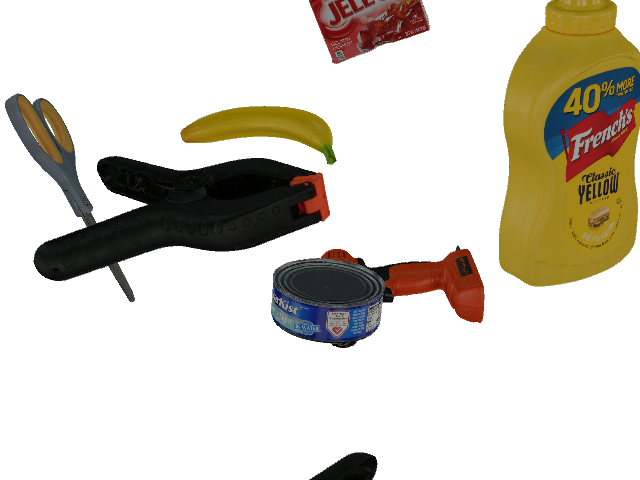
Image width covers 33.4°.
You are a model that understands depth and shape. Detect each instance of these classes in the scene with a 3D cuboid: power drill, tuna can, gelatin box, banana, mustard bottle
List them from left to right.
[{"bbox_3d":[-0.067,-0.133,1.268,0.198,0.037,0.069,8,40,18],"label":"banana"},{"bbox_3d":[0.005,0.045,0.814,0.086,0.034,0.086,4,22,-2],"label":"tuna can"},{"bbox_3d":[0.039,-0.199,0.902,0.089,0.073,0.030,-18,26,13],"label":"gelatin box"},{"bbox_3d":[0.089,0.062,1.223,0.187,0.057,0.184,-1,28,-2],"label":"power drill"},{"bbox_3d":[0.157,-0.071,0.658,0.096,0.192,0.058,-17,29,-24],"label":"mustard bottle"}]

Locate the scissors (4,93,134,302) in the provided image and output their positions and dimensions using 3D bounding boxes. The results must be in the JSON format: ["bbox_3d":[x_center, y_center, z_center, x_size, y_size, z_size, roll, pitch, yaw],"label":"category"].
[{"bbox_3d":[-0.213,-0.046,0.944,0.016,0.201,0.096,-26,23,10],"label":"scissors"}]

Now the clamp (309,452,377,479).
[{"bbox_3d":[-0.048,0.191,0.642,0.210,0.036,0.164,-4,28,2],"label":"clamp"}]

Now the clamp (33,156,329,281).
[{"bbox_3d":[-0.083,-0.015,0.634,0.172,0.039,0.120,-1,40,23],"label":"clamp"}]
